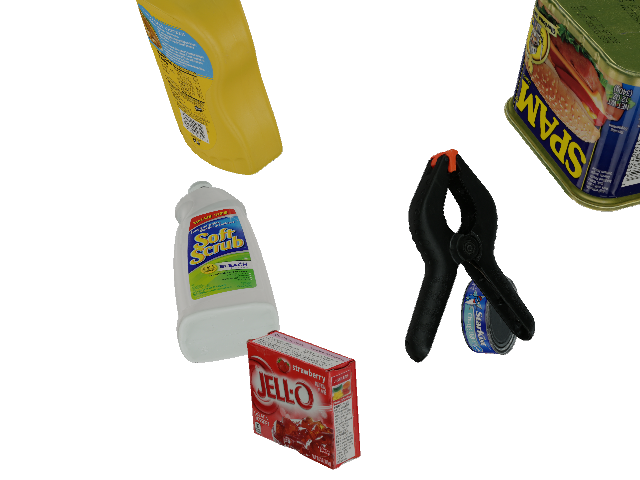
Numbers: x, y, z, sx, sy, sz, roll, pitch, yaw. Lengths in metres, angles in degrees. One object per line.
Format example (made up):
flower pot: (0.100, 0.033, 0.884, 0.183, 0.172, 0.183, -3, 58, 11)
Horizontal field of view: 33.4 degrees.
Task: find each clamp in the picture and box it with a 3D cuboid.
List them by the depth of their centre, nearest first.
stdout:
clamp: (0.105, 0.015, 0.866, 0.120, 0.171, 0.039, -17, -1, -32)

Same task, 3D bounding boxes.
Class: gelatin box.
gelatin box: (-0.013, 0.110, 0.745, 0.030, 0.073, 0.089, -17, 21, -40)

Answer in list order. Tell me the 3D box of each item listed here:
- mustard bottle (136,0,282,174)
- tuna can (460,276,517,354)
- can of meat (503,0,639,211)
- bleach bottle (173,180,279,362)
mustard bottle: (-0.084, -0.138, 0.739, 0.058, 0.191, 0.096, -37, 51, -20)
tuna can: (0.186, 0.081, 1.168, 0.034, 0.086, 0.086, 0, 0, 34)
can of meat: (0.145, -0.081, 0.556, 0.057, 0.084, 0.102, -13, 47, -17)
bleach bottle: (-0.114, 0.017, 1.115, 0.102, 0.068, 0.251, -10, 37, -10)
